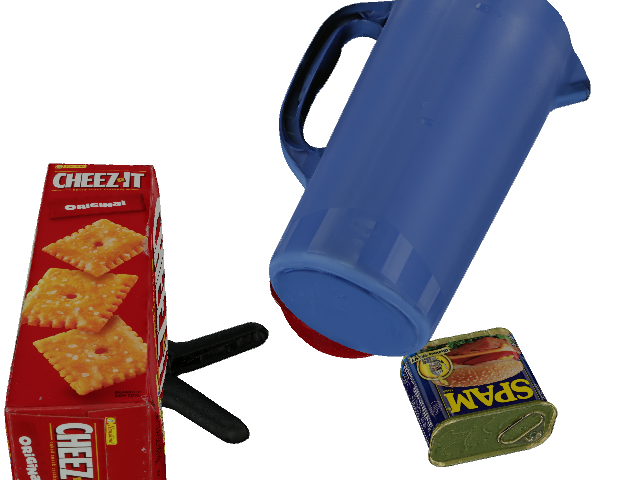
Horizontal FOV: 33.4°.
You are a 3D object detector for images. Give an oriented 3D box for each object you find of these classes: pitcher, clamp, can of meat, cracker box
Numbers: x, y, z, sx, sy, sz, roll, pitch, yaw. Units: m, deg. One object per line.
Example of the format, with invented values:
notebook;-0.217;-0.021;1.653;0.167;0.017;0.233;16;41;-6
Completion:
pitcher;0.054;-0.055;0.695;0.145;0.242;0.149;42;-29;-26
clamp;-0.126;0.105;0.900;0.171;0.039;0.120;12;39;9
can of meat;0.120;0.120;0.837;0.102;0.057;0.084;-9;44;-11
cracker box;-0.119;0.079;0.585;0.072;0.164;0.214;0;34;-7

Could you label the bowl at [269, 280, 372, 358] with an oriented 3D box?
bowl;0.028;0.070;1.070;0.162;0.055;0.162;4;28;-2
